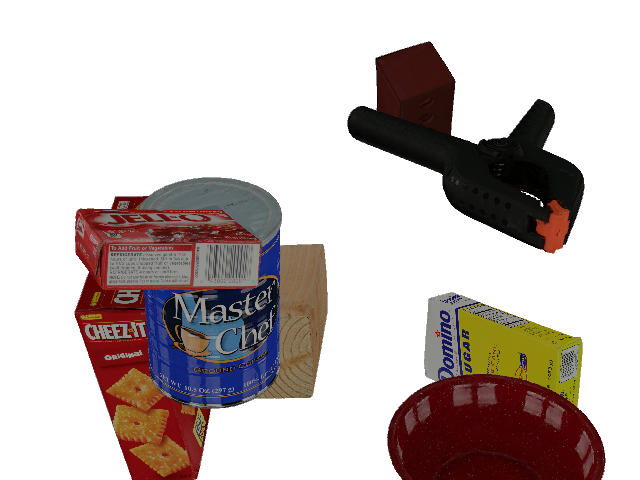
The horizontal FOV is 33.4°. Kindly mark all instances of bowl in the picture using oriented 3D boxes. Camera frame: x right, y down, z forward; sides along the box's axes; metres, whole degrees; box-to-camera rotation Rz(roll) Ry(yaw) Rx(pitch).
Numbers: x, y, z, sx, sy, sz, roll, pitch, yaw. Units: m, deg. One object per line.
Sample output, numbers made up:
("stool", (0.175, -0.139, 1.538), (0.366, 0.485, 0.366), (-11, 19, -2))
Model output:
("bowl", (0.131, 0.173, 0.813), (0.162, 0.055, 0.162), (0, 33, 0))

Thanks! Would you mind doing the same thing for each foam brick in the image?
("foam brick", (0.081, -0.122, 0.918), (0.053, 0.051, 0.078), (-20, -32, -8))

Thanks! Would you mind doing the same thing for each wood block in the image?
("wood block", (-0.045, 0.081, 1.140), (0.091, 0.090, 0.206), (-1, 20, 5))

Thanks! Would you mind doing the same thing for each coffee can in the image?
("coffee can", (-0.080, 0.038, 0.793), (0.103, 0.140, 0.103), (1, 33, -1))

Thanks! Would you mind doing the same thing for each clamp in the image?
("clamp", (0.111, -0.053, 0.741), (0.164, 0.036, 0.210), (-2, 28, -7))

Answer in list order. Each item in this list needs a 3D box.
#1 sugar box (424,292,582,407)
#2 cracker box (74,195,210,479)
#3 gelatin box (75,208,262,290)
("sugar box", (0.182, 0.121, 1.092), (0.048, 0.093, 0.177), (-12, 20, -41))
("cracker box", (-0.150, 0.090, 0.979), (0.072, 0.214, 0.164), (-3, 38, 6))
("gelatin box", (-0.085, 0.003, 0.588), (0.089, 0.030, 0.073), (1, 14, -22))
